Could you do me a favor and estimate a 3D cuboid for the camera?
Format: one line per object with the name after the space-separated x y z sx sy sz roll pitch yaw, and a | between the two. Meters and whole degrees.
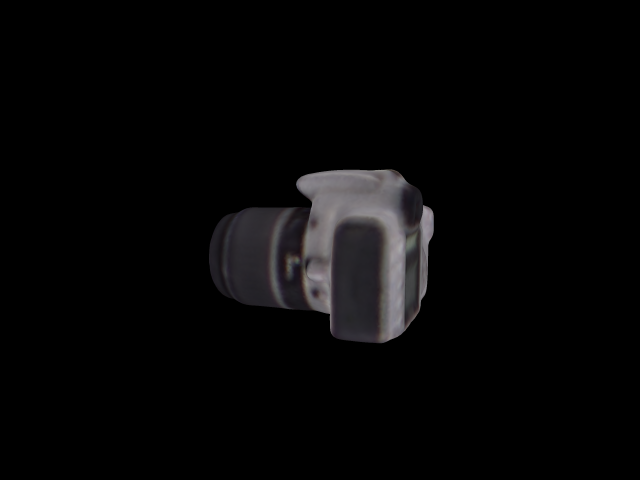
0.004 0.001 0.400 0.136 0.101 0.143 2 7 18 | camera
